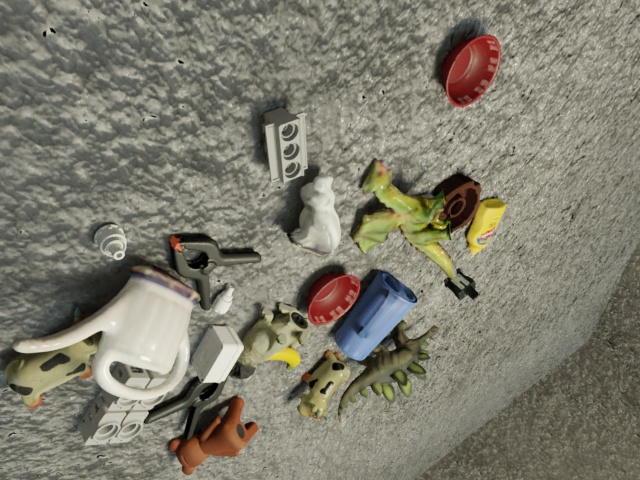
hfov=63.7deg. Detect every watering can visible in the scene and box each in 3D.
[{"bbox_3d":[-0.326,0.145,0.880,0.342,0.104,0.228,48,51,-52],"label":"watering can"}]

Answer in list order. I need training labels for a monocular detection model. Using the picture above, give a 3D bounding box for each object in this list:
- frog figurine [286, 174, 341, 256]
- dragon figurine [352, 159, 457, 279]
[{"bbox_3d":[0.003,-0.054,1.075,0.158,0.123,0.138,-63,172,7],"label":"frog figurine"},{"bbox_3d":[0.201,-0.023,1.261,0.242,0.125,0.401,-9,128,13],"label":"dragon figurine"}]
